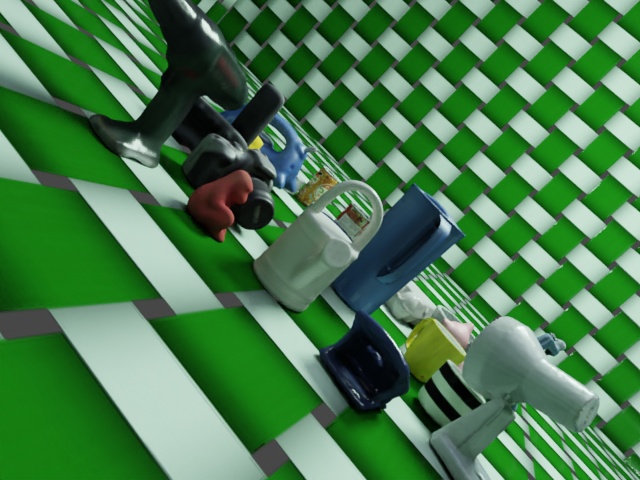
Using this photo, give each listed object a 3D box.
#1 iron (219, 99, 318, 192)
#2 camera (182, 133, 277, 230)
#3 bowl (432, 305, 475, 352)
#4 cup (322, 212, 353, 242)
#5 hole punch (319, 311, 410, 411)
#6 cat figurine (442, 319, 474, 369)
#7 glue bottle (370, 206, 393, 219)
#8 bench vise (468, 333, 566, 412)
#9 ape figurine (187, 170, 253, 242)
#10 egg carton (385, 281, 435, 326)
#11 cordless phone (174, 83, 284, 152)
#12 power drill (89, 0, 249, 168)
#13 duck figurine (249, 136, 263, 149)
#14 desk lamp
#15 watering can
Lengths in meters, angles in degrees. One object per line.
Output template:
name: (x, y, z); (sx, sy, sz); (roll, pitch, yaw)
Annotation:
iron: (-0.129, -0.227, 1.260); (0.258, 0.141, 0.119); (47, 11, 11)
camera: (-0.123, -0.089, 0.896); (0.144, 0.100, 0.136); (36, 14, -39)
bowl: (0.314, 0.238, 1.352); (0.168, 0.074, 0.167); (43, 11, -10)
cup: (-0.008, 0.010, 0.965); (0.091, 0.095, 0.118); (50, 12, 23)
hole punch: (0.069, 0.153, 0.737); (0.108, 0.091, 0.101); (51, 13, 28)
cat figurine: (0.280, 0.223, 1.173); (0.127, 0.117, 0.067); (46, 11, 8)
glue bottle: (0.135, -0.031, 1.420); (0.078, 0.173, 0.037); (41, 12, -18)
bench vise: (0.418, 0.271, 1.235); (0.208, 0.219, 0.121); (35, 15, -41)
ape figurine: (-0.128, -0.056, 0.779); (0.076, 0.092, 0.078); (44, 11, -4)
egg carton: (0.198, 0.140, 1.303); (0.107, 0.069, 0.151); (51, 13, 30)
cordless phone: (-0.162, -0.225, 1.023); (0.147, 0.185, 0.094); (44, 11, -3)
power drill: (-0.198, -0.202, 0.752); (0.075, 0.208, 0.230); (49, 12, 21)
duck figurine: (-0.149, -0.174, 1.140); (0.105, 0.086, 0.077); (40, 12, -23)
desk lamp: (0.261, 0.240, 0.798); (0.118, 0.213, 0.202); (35, 15, -43)
watering can: (0.009, 0.004, 0.791); (0.101, 0.194, 0.172); (37, 14, -36)
